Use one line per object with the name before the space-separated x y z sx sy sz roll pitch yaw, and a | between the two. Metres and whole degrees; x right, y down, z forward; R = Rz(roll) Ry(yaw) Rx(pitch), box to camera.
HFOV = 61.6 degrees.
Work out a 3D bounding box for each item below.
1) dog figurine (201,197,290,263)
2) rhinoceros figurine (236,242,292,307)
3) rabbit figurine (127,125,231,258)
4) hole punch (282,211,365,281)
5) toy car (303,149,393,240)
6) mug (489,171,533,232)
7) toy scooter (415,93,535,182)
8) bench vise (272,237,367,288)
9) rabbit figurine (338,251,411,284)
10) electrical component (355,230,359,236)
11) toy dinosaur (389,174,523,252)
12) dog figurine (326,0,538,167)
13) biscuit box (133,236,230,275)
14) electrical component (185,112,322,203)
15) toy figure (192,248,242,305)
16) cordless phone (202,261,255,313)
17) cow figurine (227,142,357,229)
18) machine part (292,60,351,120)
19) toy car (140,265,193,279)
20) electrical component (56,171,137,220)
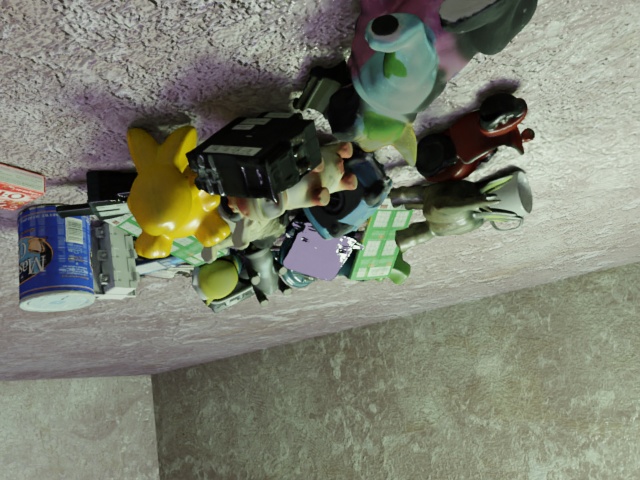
dog figurine | -0.097 -0.049 0.862 0.172 0.121 0.190 -22 175 37
rhinoceros figurine | -0.114 0.040 1.034 0.073 0.112 0.190 -24 135 -10
rabbit figurine | -0.176 -0.055 0.645 0.122 0.162 0.173 -2 -174 -3
hole punch | -0.002 -0.003 0.977 0.142 0.092 0.115 21 127 -16
toy car | 0.051 -0.079 0.838 0.161 0.109 0.103 -39 172 38
mug | 0.344 -0.069 1.031 0.107 0.109 0.081 -9 -179 40
toy scooter | 0.235 -0.139 0.778 0.135 0.075 0.184 2 155 -40
bench vise | -0.020 0.040 1.150 0.241 0.128 0.223 2 -174 44
rabbit figurine | 0.114 0.059 1.272 0.159 0.121 0.170 4 156 -23
electrical component | 0.052 -0.036 1.049 0.078 0.045 0.102 -16 163 22
toy dinosaur | 0.215 -0.053 0.866 0.199 0.105 0.471 -12 -176 17
dog figurine | 0.095 -0.162 0.503 0.192 0.108 0.219 -20 157 0
biscuit box | -0.269 0.012 0.984 0.203 0.063 0.059 -13 163 7
electrical component | -0.066 -0.100 0.619 0.115 0.058 0.134 12 -141 29
toy figure | -0.195 0.056 1.052 0.089 0.082 0.180 -34 -171 12
cordless phone | -0.183 0.089 1.170 0.146 0.088 0.184 -25 177 -27
cow figurine | -0.044 -0.076 0.712 0.127 0.085 0.195 -5 -163 31
machine part | 0.044 -0.169 0.620 0.139 0.039 0.084 -2 156 -22
toy car | -0.307 0.057 1.131 0.202 0.053 0.089 1 163 -38
electrical component | -0.301 -0.060 0.749 0.119 0.048 0.074 -7 163 -9
